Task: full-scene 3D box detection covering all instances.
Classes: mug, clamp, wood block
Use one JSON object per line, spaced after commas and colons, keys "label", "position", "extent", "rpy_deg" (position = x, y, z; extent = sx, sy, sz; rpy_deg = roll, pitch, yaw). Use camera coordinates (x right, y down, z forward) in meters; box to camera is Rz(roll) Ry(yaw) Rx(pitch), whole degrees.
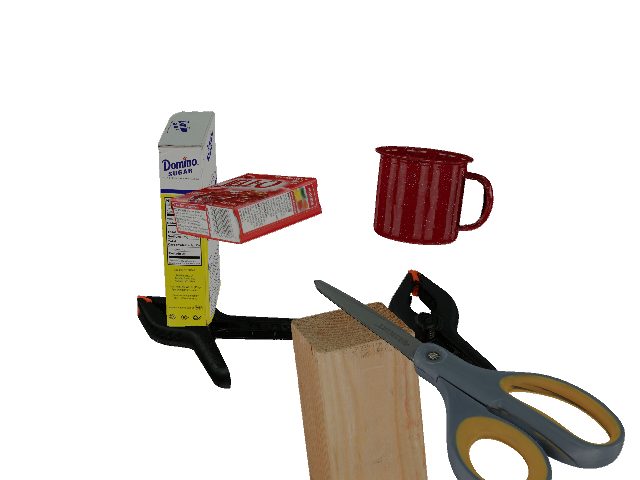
{"label": "mug", "position": [0.106, -0.041, 1.010], "extent": [0.117, 0.081, 0.093], "rpy_deg": [9, 12, 18]}
{"label": "clamp", "position": [-0.140, 0.110, 1.257], "extent": [0.210, 0.036, 0.164], "rpy_deg": [14, 24, 24]}
{"label": "wood block", "position": [0.037, 0.172, 0.960], "extent": [0.090, 0.206, 0.091], "rpy_deg": [-11, 18, -15]}
{"label": "clamp", "position": [0.128, 0.102, 1.172], "extent": [0.120, 0.171, 0.039], "rpy_deg": [6, -44, -5]}

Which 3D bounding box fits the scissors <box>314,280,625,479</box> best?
{"label": "scissors", "position": [0.056, 0.079, 0.561], "extent": [0.202, 0.016, 0.096], "rpy_deg": [20, 42, 28]}

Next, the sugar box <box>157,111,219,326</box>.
{"label": "sugar box", "position": [-0.118, -0.020, 0.964], "extent": [0.048, 0.176, 0.093], "rpy_deg": [-1, 25, 2]}

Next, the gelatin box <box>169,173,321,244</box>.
{"label": "gelatin box", "position": [-0.055, -0.025, 0.767], "extent": [0.073, 0.030, 0.089], "rpy_deg": [-21, 18, -34]}
